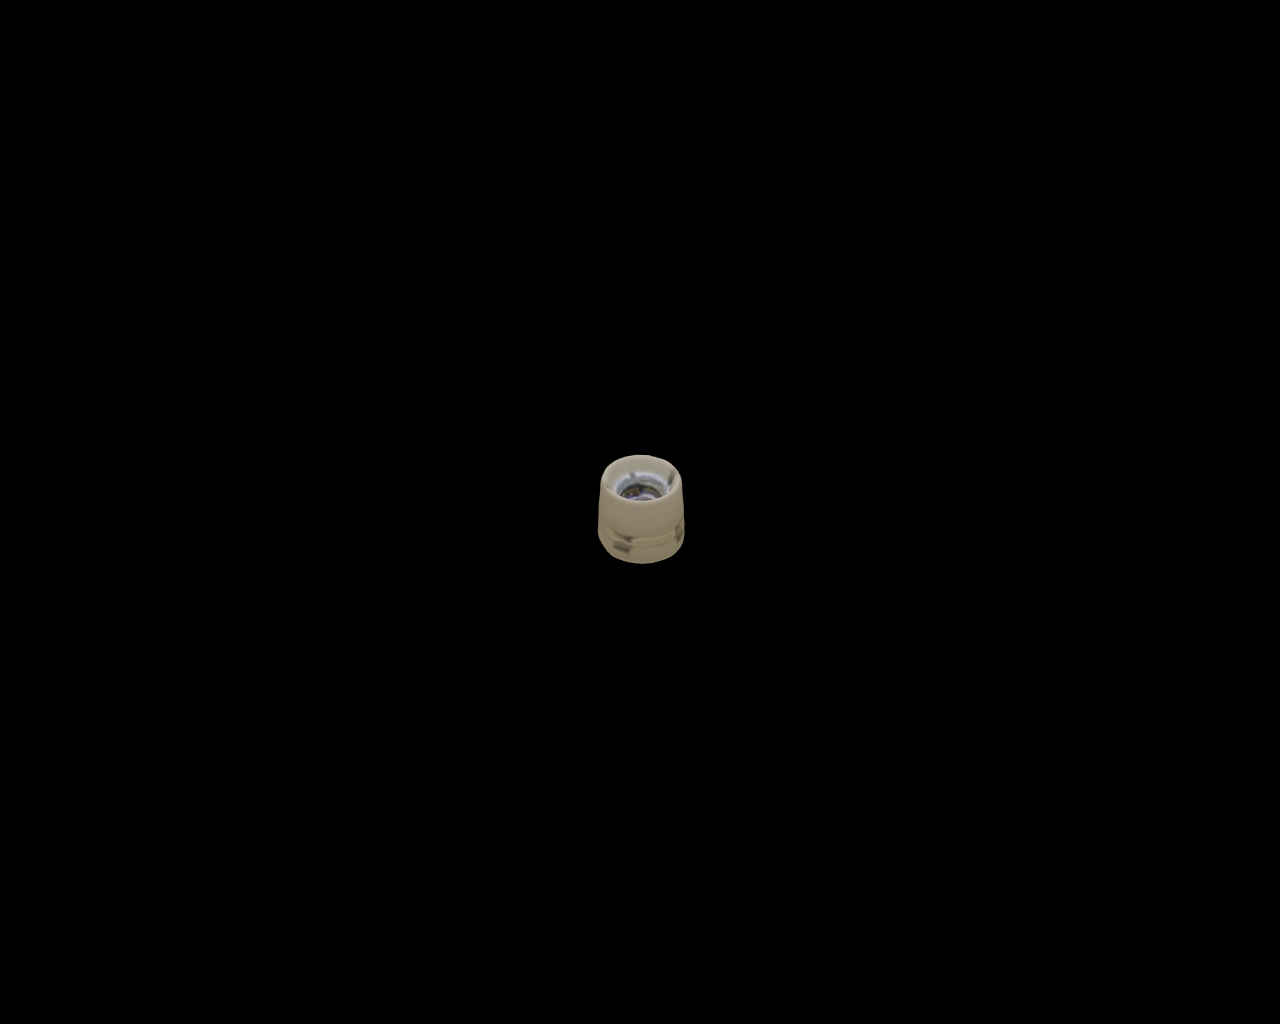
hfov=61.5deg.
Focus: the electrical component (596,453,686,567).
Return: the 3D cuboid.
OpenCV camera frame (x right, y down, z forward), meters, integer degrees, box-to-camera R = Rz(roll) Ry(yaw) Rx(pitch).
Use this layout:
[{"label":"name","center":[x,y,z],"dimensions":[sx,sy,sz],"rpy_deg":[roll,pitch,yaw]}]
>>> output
[{"label":"electrical component","center":[0.001,-0.003,0.650],"dimensions":[0.055,0.047,0.055],"rpy_deg":[0,39,0]}]
